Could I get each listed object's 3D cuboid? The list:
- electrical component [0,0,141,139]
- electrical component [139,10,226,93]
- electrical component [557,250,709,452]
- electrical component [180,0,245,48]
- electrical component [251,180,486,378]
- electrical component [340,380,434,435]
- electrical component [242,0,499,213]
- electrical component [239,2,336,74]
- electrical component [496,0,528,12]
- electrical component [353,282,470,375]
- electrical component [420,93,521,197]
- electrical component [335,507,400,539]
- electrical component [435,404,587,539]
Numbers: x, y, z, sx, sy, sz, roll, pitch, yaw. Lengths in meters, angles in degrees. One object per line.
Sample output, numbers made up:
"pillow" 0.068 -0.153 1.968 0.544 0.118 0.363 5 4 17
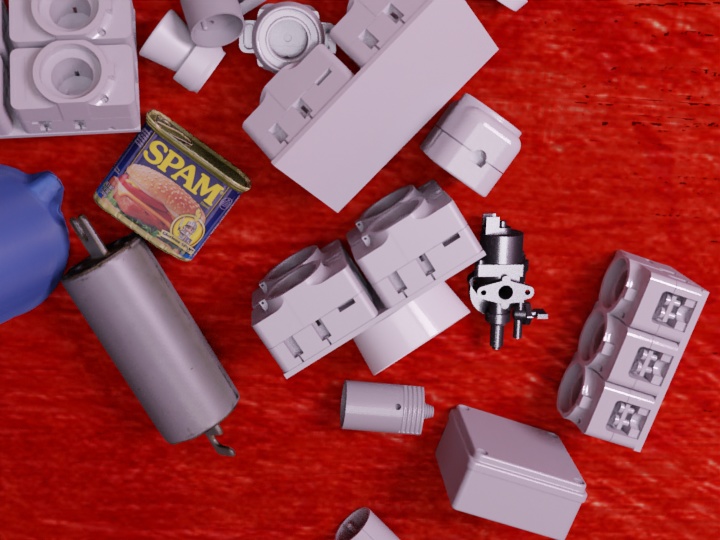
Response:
"electrical component" -0.267 -0.161 0.820 0.186 0.060 0.105 -4 75 -7
"electrical component" -0.142 -0.175 0.864 0.055 0.045 0.045 36 99 -13
"electrical component" 0.230 0.067 0.938 0.062 0.089 0.150 18 102 -10
"electrical component" -0.122 -0.220 0.845 0.043 0.043 0.081 -19 69 0
"electrical component" 0.000 0.000 0.891 0.186 0.105 0.060 -32 105 3
"electrical component" 0.025 0.123 0.957 0.081 0.043 0.043 6 104 -7
"electrical component" 0.007 -0.147 0.848 0.186 0.105 0.060 -45 59 7
"electrical component" -0.058 -0.186 0.863 0.078 0.057 0.058 1 104 -6
"electrical component" 0.124 -0.243 0.867 0.048 0.066 0.055 41 109 21
"electrical component" 0.042 0.047 0.914 0.099 0.099 0.064 -34 99 4
"electrical component" 0.092 -0.104 0.878 0.054 0.095 0.059 34 99 -13
"electrical component" 0.019 0.262 0.992 0.043 0.043 0.081 -41 105 6
"electrical component" 0.130 0.176 0.947 0.109 0.108 0.056 18 105 -10
